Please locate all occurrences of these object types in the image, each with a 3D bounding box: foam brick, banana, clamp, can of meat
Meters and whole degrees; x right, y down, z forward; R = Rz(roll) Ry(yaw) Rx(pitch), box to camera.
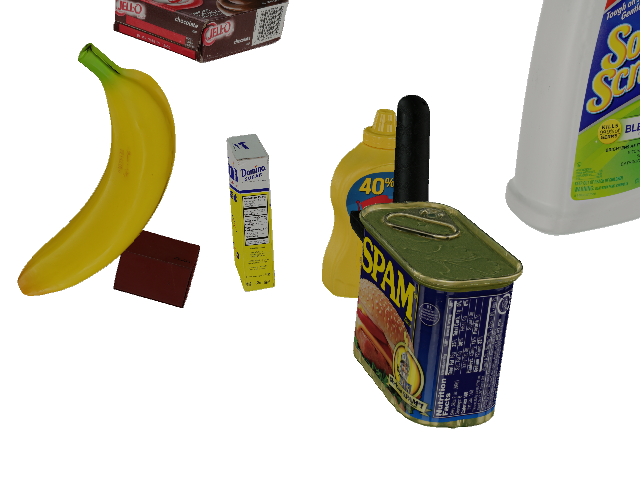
[{"bbox_3d":[-0.172,0.028,1.121,0.078,0.051,0.053,17,29,-4],"label":"foam brick"},{"bbox_3d":[-0.130,-0.032,0.643,0.069,0.198,0.037,19,38,-10],"label":"banana"},{"bbox_3d":[0.068,0.004,0.825,0.036,0.210,0.165,1,-41,-15],"label":"clamp"},{"bbox_3d":[0.056,0.037,0.551,0.057,0.084,0.102,-4,24,-19],"label":"can of meat"}]

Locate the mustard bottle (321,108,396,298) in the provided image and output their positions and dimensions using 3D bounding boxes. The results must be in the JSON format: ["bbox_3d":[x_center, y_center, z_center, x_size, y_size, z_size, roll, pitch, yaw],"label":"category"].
[{"bbox_3d":[0.057,-0.038,1.080,0.096,0.192,0.058,-2,22,-19],"label":"mustard bottle"}]

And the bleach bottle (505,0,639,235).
[{"bbox_3d":[0.172,-0.131,0.647,0.102,0.251,0.068,-12,31,-17],"label":"bleach bottle"}]

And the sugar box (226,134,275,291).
[{"bbox_3d":[-0.088,-0.035,1.331,0.048,0.176,0.093,-9,24,-10],"label":"sugar box"}]

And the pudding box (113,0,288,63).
[{"bbox_3d":[-0.094,-0.178,0.846,0.090,0.039,0.113,24,28,25],"label":"pudding box"}]
